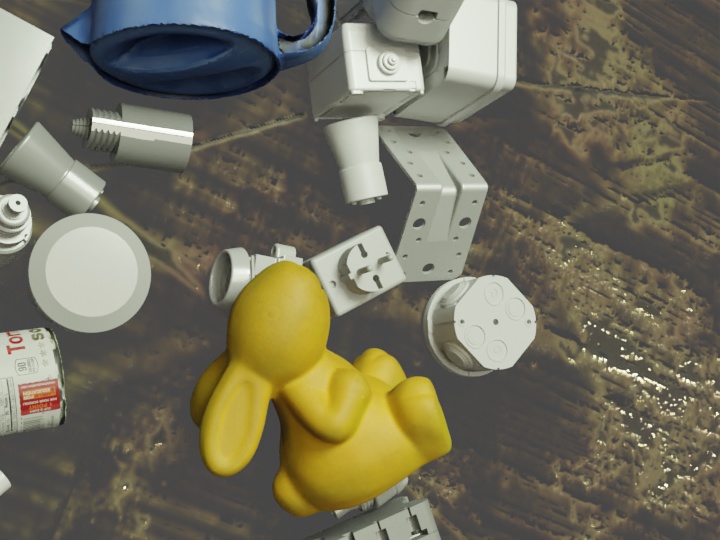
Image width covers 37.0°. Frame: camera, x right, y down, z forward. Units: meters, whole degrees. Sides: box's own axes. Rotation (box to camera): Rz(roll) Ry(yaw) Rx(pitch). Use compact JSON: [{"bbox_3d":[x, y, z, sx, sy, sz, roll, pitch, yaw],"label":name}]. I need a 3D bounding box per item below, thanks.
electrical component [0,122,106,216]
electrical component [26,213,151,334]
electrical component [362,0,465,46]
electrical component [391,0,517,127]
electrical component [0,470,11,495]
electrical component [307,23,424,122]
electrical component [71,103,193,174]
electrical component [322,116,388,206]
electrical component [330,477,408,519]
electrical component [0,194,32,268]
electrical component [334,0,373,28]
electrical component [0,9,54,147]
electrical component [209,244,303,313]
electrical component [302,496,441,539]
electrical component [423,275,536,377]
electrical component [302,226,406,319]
[{"bbox_3d":[-0.209,-0.065,0.741,0.065,0.044,0.044,39,69,-19],"label":"electrical component"},{"bbox_3d":[-0.187,0.004,0.734,0.080,0.051,0.080,4,80,-23],"label":"electrical component"},{"bbox_3d":[0.037,-0.212,0.781,0.054,0.059,0.095,4,54,-22],"label":"electrical component"},{"bbox_3d":[0.072,-0.164,0.842,0.057,0.113,0.078,6,79,-20],"label":"electrical component"},{"bbox_3d":[-0.253,0.152,0.686,0.062,0.048,0.048,-41,99,-30],"label":"electrical component"},{"bbox_3d":[0.005,-0.155,0.819,0.062,0.096,0.061,-4,84,-24],"label":"electrical component"},{"bbox_3d":[-0.164,-0.096,0.764,0.081,0.043,0.043,7,79,-23],"label":"electrical component"},{"bbox_3d":[-0.001,-0.083,0.837,0.044,0.044,0.065,-13,92,-25],"label":"electrical component"},{"bbox_3d":[0.004,0.163,0.803,0.061,0.035,0.035,-33,96,-22],"label":"electrical component"},{"bbox_3d":[-0.236,-0.029,0.707,0.040,0.078,0.040,13,64,-29],"label":"electrical component"},{"bbox_3d":[-0.003,-0.242,0.848,0.061,0.062,0.096,-40,99,-24],"label":"electrical component"},{"bbox_3d":[-0.278,-0.103,0.705,0.089,0.062,0.150,27,72,-18],"label":"electrical component"},{"bbox_3d":[-0.077,0.010,0.786,0.055,0.048,0.066,12,78,-29],"label":"electrical component"},{"bbox_3d":[0.012,0.210,0.790,0.089,0.050,0.055,-18,89,-25],"label":"electrical component"},{"bbox_3d":[0.095,0.044,0.853,0.080,0.051,0.080,4,80,-23],"label":"electrical component"},{"bbox_3d":[0.000,0.000,0.803,0.066,0.077,0.047,-28,93,-25],"label":"electrical component"}]
